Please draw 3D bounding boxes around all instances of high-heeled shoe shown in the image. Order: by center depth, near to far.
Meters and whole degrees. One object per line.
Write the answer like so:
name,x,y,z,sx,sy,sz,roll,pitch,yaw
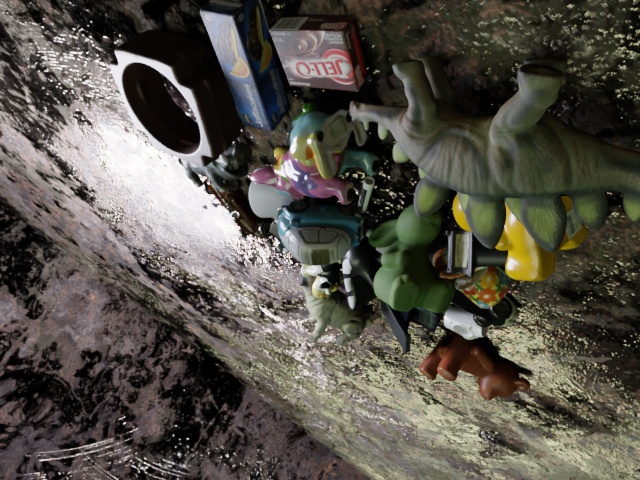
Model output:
high-heeled shoe,0.072,0.064,1.126,0.145,0.086,0.248,61,167,6

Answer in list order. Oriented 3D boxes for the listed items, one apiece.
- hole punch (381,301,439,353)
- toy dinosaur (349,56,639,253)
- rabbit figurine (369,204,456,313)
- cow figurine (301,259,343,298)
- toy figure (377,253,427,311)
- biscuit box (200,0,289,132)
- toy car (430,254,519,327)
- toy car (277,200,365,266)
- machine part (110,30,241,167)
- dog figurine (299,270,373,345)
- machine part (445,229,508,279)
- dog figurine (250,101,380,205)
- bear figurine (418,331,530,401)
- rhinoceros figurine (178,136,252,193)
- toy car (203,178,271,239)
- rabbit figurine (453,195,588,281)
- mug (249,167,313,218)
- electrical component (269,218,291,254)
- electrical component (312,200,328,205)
hole punch,0.188,0.158,1.135,0.116,0.092,0.142,57,174,27
toy dinosaur,0.212,-0.093,0.581,0.472,0.105,0.198,21,125,38
rabbit figurine,0.156,0.018,0.886,0.121,0.170,0.159,8,-168,-21
cow figurine,0.013,0.057,1.127,0.098,0.068,0.167,12,132,35
toy figure,0.168,0.076,1.041,0.064,0.058,0.154,-41,110,16
biscuit box,-0.102,-0.254,0.781,0.063,0.059,0.202,19,150,25
toy car,0.263,0.095,0.970,0.202,0.056,0.073,30,153,0
toy car,-0.002,-0.003,0.960,0.162,0.103,0.109,4,141,5
machine part,-0.238,-0.236,0.902,0.202,0.087,0.200,24,144,28
dog figurine,0.038,0.137,1.255,0.172,0.121,0.190,-7,125,-9
machine part,0.258,0.017,0.801,0.139,0.084,0.039,-2,171,23
dog figurine,-0.030,-0.133,0.857,0.219,0.108,0.191,11,146,41
bear figurine,0.330,0.285,1.136,0.196,0.132,0.120,43,159,-7
rhinoceros figurine,-0.199,-0.156,1.043,0.191,0.073,0.112,7,132,44
toy car,-0.181,-0.067,1.183,0.089,0.053,0.202,2,139,40
rabbit figurine,0.239,-0.038,0.721,0.162,0.122,0.173,51,167,-26
mug,-0.071,-0.093,1.003,0.107,0.081,0.109,1,133,27
electrical component,-0.075,-0.011,1.167,0.078,0.045,0.102,34,153,-5
electrical component,0.002,-0.036,1.042,0.119,0.048,0.074,14,147,36
